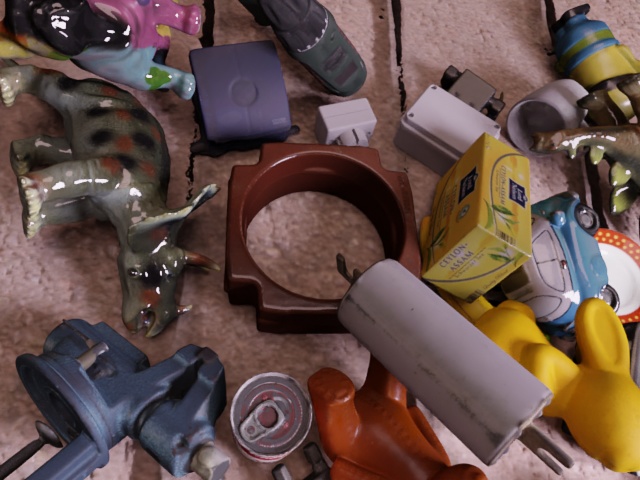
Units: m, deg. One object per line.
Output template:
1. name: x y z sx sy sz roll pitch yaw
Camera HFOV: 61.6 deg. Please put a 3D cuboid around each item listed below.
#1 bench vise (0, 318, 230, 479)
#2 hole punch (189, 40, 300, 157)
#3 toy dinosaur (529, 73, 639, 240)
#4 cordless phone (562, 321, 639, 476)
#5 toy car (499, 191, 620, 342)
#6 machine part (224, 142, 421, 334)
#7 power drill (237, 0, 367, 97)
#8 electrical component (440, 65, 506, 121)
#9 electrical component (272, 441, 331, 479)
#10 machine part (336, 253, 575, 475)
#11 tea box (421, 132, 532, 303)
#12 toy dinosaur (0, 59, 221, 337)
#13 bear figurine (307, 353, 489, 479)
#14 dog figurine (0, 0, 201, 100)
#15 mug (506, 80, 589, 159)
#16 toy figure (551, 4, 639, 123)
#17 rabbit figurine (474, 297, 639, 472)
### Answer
1. bench vise: -0.198 0.170 0.445 0.224 0.128 0.240 36 47 18
2. hole punch: -0.098 -0.174 0.657 0.142 0.092 0.116 -13 71 -18
3. toy dinosaur: 0.468 -0.091 0.669 0.471 0.105 0.198 0 86 -15
4. cordless phone: 0.326 0.139 0.507 0.089 0.184 0.146 24 64 0
5. toy car: 0.243 0.030 0.588 0.103 0.109 0.161 -1 70 -20
6. machine part: -0.001 -0.002 0.587 0.201 0.087 0.201 1 63 -8
7. power drill: -0.039 -0.282 0.661 0.086 0.232 0.207 -49 55 9
8. electrical component: 0.206 -0.192 0.733 0.102 0.045 0.078 34 91 11
9. electrical component: -0.005 0.241 0.496 0.063 0.021 0.094 -25 85 -26
10. machine part: 0.096 0.094 0.441 0.079 0.079 0.243 -37 59 -22
11. tea box: 0.172 -0.028 0.588 0.068 0.098 0.170 30 43 -7
12. toy dinosaur: -0.234 -0.099 0.590 0.192 0.131 0.405 -8 57 -31
13. bear figurine: 0.087 0.190 0.454 0.120 0.131 0.196 -20 34 -34
14. dog figurine: -0.246 -0.224 0.563 0.219 0.108 0.192 -1 24 -41
15. mug: 0.322 -0.164 0.716 0.110 0.080 0.107 42 59 13
16. toy figure: 0.391 -0.244 0.764 0.089 0.082 0.180 -27 78 1
17. rabbit figurine: 0.224 0.137 0.501 0.162 0.121 0.173 -41 44 -22
